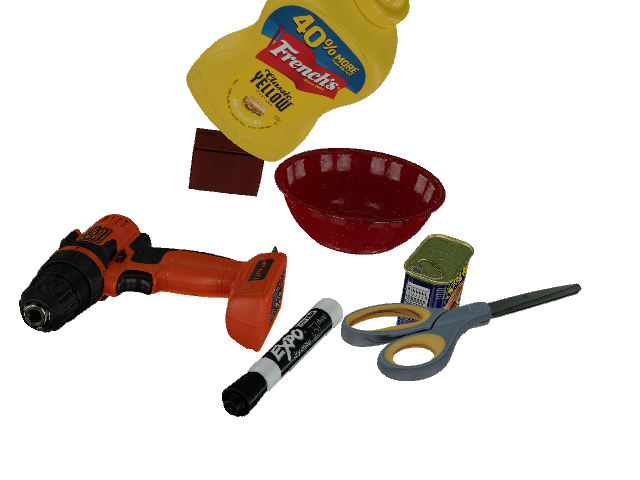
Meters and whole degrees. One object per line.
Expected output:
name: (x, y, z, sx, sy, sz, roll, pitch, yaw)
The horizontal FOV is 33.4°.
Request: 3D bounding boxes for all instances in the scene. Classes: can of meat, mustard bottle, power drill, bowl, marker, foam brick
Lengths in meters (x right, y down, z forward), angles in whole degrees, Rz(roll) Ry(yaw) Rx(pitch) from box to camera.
can of meat: (0.126, 0.054, 1.187, 0.057, 0.084, 0.102, 19, 32, 18)
mustard bottle: (-0.004, -0.132, 0.739, 0.192, 0.096, 0.058, -31, 21, 42)
power drill: (-0.129, 0.037, 0.865, 0.188, 0.057, 0.184, 12, 24, 6)
bowl: (0.035, -0.032, 1.010, 0.162, 0.055, 0.162, 5, 27, -3)
marker: (-0.022, 0.068, 0.634, 0.020, 0.020, 0.120, 0, 23, 31)
foam brick: (-0.102, -0.086, 1.169, 0.078, 0.051, 0.053, 7, 29, -6)

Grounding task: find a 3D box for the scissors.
scissors: (0.117, 0.068, 0.810, 0.201, 0.016, 0.096, -5, 31, -7)
